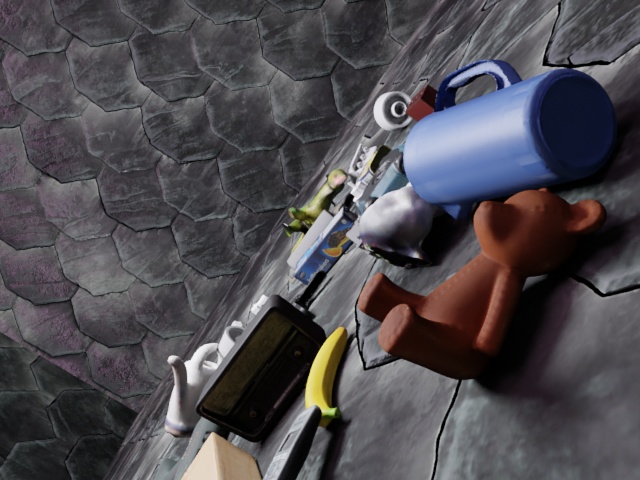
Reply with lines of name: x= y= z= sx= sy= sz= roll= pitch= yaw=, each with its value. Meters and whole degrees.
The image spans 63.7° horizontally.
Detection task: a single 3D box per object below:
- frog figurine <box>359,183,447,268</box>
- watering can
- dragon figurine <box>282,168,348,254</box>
frog figurine: x=0.131 y=-0.047 z=0.761 sx=0.135 sy=0.123 sz=0.161 roll=84 pitch=-154 yaw=-74
watering can: x=-0.306 y=0.357 z=1.221 sx=0.345 sy=0.104 sz=0.226 roll=45 pitch=-119 yaw=-75
dragon figurine: x=0.005 y=-0.075 z=1.489 sx=0.246 sy=0.122 sz=0.403 roll=-49 pitch=-7 yaw=-24
